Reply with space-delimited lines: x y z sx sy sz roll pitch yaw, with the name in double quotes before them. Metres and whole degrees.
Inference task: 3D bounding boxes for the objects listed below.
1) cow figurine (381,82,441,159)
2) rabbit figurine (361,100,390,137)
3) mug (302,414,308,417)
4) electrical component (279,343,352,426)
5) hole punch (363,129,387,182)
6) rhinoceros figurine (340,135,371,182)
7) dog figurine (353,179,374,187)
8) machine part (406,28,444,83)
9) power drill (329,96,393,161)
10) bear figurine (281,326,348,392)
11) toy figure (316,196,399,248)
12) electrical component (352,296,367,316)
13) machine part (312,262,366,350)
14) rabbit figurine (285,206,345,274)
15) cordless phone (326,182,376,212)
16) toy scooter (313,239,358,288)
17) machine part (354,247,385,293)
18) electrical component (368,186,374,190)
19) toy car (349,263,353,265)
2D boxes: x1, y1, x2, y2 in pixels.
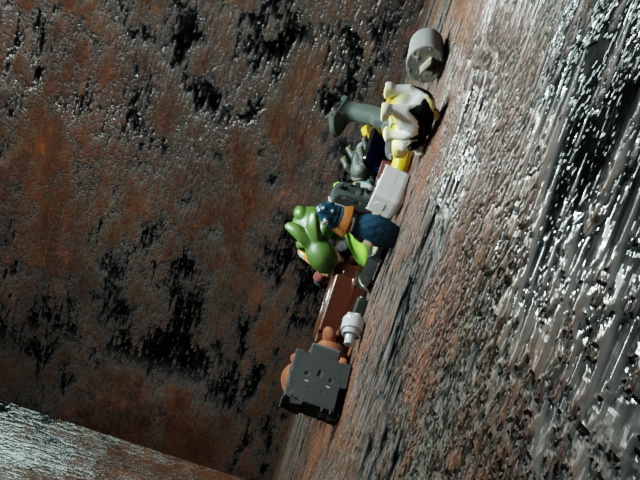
"cow figurine" 0.161 -0.199 0.930 0.167 0.098 0.068 59 -140 -63
"rabbit figurine" 0.184 -0.310 1.424 0.162 0.122 0.173 -49 -11 25
"mug" -0.017 0.374 1.297 0.109 0.081 0.107 116 164 -55
"electrical component" -0.006 0.263 1.009 0.058 0.115 0.134 110 177 -51
"hole punch" 0.174 -0.205 1.332 0.115 0.092 0.142 52 -134 -52
"rhinoceros figurine" 0.122 -0.211 1.407 0.073 0.112 0.190 -31 12 29
"dog figurine" 0.120 -0.085 1.539 0.219 0.109 0.191 -49 -24 -81
"machine part" 0.224 -0.392 1.138 0.243 0.079 0.079 -72 -1 -55
"power drill" 0.127 -0.278 1.274 0.232 0.208 0.085 -60 -37 -33
"bear figurine" 0.007 0.272 1.159 0.132 0.120 0.196 7 -43 -48
"toy figure" 0.065 -0.027 0.973 0.064 0.154 0.057 -73 2 -50
"electrical component" 0.081 0.148 1.126 0.094 0.021 0.063 37 -109 -89
"machine part" 0.048 0.158 1.275 0.201 0.087 0.201 97 -168 -83
"rabbit figurine" -0.003 -0.004 1.253 0.158 0.121 0.170 55 -169 -40
"cordless phone" 0.099 -0.100 1.243 0.184 0.147 0.088 -63 -10 -48
"toy scooter" 0.054 0.043 1.460 0.184 0.075 0.135 -32 -42 -25
"machine part" 0.108 0.041 1.092 0.084 0.039 0.138 -86 12 -56
"electrical component" 0.131 -0.104 1.354 0.102 0.078 0.045 81 -178 -78
"toy car" 0.051 0.159 1.425 0.089 0.053 0.202 25 -101 -53
